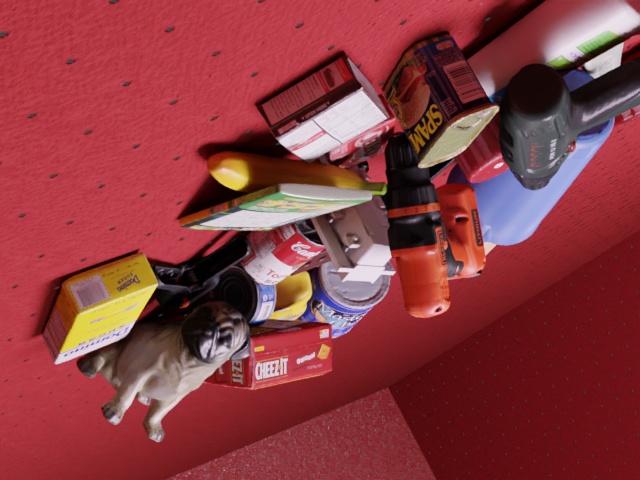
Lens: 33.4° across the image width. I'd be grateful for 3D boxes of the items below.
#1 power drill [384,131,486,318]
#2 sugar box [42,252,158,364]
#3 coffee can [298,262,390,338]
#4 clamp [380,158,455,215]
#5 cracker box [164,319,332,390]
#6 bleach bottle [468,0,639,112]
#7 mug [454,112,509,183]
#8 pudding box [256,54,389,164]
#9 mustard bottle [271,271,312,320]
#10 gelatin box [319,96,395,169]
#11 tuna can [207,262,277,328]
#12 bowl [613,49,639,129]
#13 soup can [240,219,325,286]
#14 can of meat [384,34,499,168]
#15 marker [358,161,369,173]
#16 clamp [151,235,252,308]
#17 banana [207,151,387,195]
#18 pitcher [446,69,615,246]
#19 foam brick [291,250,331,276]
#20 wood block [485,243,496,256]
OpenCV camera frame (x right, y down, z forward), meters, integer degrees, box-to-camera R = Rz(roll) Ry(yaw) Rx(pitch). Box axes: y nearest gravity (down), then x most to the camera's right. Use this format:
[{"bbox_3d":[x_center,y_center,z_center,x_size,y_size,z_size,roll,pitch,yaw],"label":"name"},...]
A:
[{"bbox_3d":[0.118,-0.020,1.113,0.057,0.184,0.187,-6,-178,23],"label":"power drill"},{"bbox_3d":[-0.240,0.077,1.151,0.093,0.048,0.176,-21,164,-27],"label":"sugar box"},{"bbox_3d":[0.029,0.072,1.531,0.102,0.103,0.140,-21,165,-25],"label":"coffee can"},{"bbox_3d":[0.094,-0.053,1.337,0.164,0.036,0.210,-28,167,-6],"label":"clamp"},{"bbox_3d":[-0.116,0.143,1.375,0.214,0.072,0.163,1,-176,38],"label":"cracker box"},{"bbox_3d":[0.191,-0.169,1.042,0.251,0.068,0.102,-33,164,28],"label":"bleach bottle"},{"bbox_3d":[0.185,-0.121,1.161,0.093,0.081,0.117,-17,163,-38],"label":"mug"},{"bbox_3d":[0.005,-0.112,0.940,0.090,0.039,0.113,-30,168,10],"label":"pudding box"},{"bbox_3d":[-0.066,0.087,1.492,0.096,0.058,0.192,-9,164,-7],"label":"mustard bottle"},{"bbox_3d":[0.036,-0.100,1.060,0.073,0.030,0.089,-26,167,-6],"label":"gelatin box"},{"bbox_3d":[-0.097,0.066,1.303,0.086,0.086,0.033,-36,163,32],"label":"tuna can"},{"bbox_3d":[0.412,-0.204,1.352,0.162,0.055,0.162,-26,167,-7],"label":"bowl"},{"bbox_3d":[-0.038,0.001,1.212,0.068,0.068,0.102,-12,160,-49],"label":"soup can"},{"bbox_3d":[0.107,-0.128,0.980,0.057,0.084,0.102,-21,165,-23],"label":"can of meat"},{"bbox_3d":[0.017,-0.056,1.212,0.020,0.020,0.121,-15,161,-43],"label":"marker"},{"bbox_3d":[-0.139,0.040,1.221,0.120,0.039,0.171,-16,170,-11],"label":"clamp"},{"bbox_3d":[-0.032,-0.062,1.006,0.197,0.037,0.070,3,169,-36],"label":"banana"},{"bbox_3d":[0.256,-0.109,1.286,0.144,0.149,0.243,-7,157,-18],"label":"pitcher"},{"bbox_3d":[-0.009,0.002,1.307,0.078,0.051,0.053,-21,165,-27],"label":"foam brick"},{"bbox_3d":[0.206,-0.016,1.576,0.090,0.091,0.206,-23,166,-18],"label":"wood block"}]
